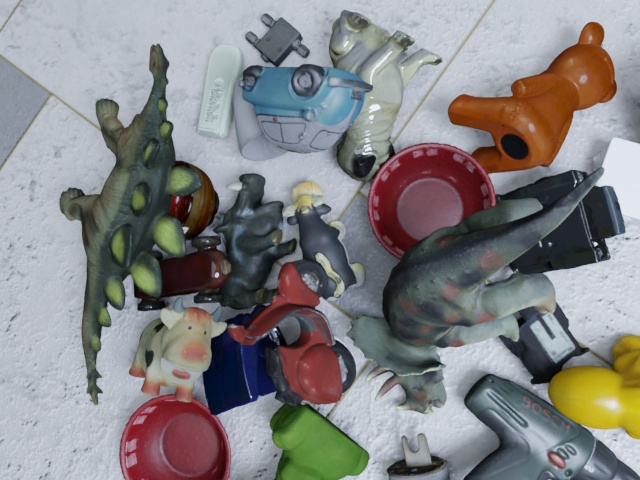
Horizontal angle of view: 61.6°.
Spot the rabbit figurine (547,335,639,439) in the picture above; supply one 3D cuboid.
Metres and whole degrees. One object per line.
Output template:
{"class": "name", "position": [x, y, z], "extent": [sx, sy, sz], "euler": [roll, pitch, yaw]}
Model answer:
{"class": "rabbit figurine", "position": [0.345, 0.179, 0.588], "extent": [0.173, 0.162, 0.121], "euler": [4, 94, -7]}

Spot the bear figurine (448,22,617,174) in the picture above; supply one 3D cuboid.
{"class": "bear figurine", "position": [0.277, -0.177, 0.679], "extent": [0.196, 0.120, 0.132], "euler": [-48, 33, -22]}

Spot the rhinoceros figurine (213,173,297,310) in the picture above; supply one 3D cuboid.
{"class": "rhinoceros figurine", "position": [-0.095, 0.003, 0.747], "extent": [0.112, 0.073, 0.190], "euler": [7, 88, 22]}

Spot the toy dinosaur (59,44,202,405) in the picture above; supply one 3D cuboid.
{"class": "toy dinosaur", "position": [-0.262, -0.021, 0.714], "extent": [0.199, 0.105, 0.470], "euler": [30, 107, 42]}

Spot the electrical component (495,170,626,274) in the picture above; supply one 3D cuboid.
{"class": "electrical component", "position": [0.290, -0.020, 0.651], "extent": [0.134, 0.058, 0.115], "euler": [-20, 81, 41]}

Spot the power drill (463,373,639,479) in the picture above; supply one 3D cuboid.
{"class": "power drill", "position": [0.243, 0.283, 0.618], "extent": [0.232, 0.086, 0.207], "euler": [42, 68, 16]}

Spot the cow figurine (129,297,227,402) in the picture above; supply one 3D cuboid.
{"class": "cow figurine", "position": [-0.185, 0.138, 0.696], "extent": [0.085, 0.195, 0.127], "euler": [17, 80, -25]}

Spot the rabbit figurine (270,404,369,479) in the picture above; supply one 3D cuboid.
{"class": "rabbit figurine", "position": [-0.029, 0.308, 0.683], "extent": [0.159, 0.121, 0.170], "euler": [41, 78, -10]}

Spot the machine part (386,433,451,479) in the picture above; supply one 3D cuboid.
{"class": "machine part", "position": [0.137, 0.363, 0.665], "extent": [0.079, 0.079, 0.243], "euler": [-12, 84, 9]}

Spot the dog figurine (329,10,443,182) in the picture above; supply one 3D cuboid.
{"class": "dog figurine", "position": [0.048, -0.193, 0.728], "extent": [0.173, 0.121, 0.190], "euler": [46, 115, 44]}

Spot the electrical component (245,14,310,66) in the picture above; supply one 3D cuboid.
{"class": "electrical component", "position": [-0.061, -0.287, 0.787], "extent": [0.094, 0.021, 0.063], "euler": [42, 94, 10]}

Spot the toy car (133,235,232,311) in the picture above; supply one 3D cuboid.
{"class": "toy car", "position": [-0.195, 0.050, 0.742], "extent": [0.202, 0.053, 0.089], "euler": [-14, 81, 41]}

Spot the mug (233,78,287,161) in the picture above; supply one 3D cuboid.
{"class": "mug", "position": [-0.073, -0.180, 0.753], "extent": [0.110, 0.080, 0.107], "euler": [-20, 76, 3]}

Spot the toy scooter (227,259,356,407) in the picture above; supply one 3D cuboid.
{"class": "toy scooter", "position": [-0.036, 0.122, 0.633], "extent": [0.135, 0.075, 0.183], "euler": [-20, 98, -34]}

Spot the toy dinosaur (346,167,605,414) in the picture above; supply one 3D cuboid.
{"class": "toy dinosaur", "position": [0.132, 0.060, 0.584], "extent": [0.192, 0.404, 0.131], "euler": [-15, 55, -10]}

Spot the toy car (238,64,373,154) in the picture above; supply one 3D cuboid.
{"class": "toy car", "position": [-0.023, -0.157, 0.655], "extent": [0.162, 0.109, 0.102], "euler": [9, 101, 30]}

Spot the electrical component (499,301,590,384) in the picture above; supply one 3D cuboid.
{"class": "electrical component", "position": [0.264, 0.109, 0.664], "extent": [0.075, 0.047, 0.119], "euler": [-33, 80, -21]}

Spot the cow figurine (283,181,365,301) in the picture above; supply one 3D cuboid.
{"class": "cow figurine", "position": [-0.004, -0.002, 0.712], "extent": [0.068, 0.098, 0.167], "euler": [-26, 83, 11]}

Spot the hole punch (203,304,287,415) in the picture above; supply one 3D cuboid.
{"class": "hole punch", "position": [-0.103, 0.158, 0.698], "extent": [0.142, 0.092, 0.116], "euler": [-35, 80, 46]}
